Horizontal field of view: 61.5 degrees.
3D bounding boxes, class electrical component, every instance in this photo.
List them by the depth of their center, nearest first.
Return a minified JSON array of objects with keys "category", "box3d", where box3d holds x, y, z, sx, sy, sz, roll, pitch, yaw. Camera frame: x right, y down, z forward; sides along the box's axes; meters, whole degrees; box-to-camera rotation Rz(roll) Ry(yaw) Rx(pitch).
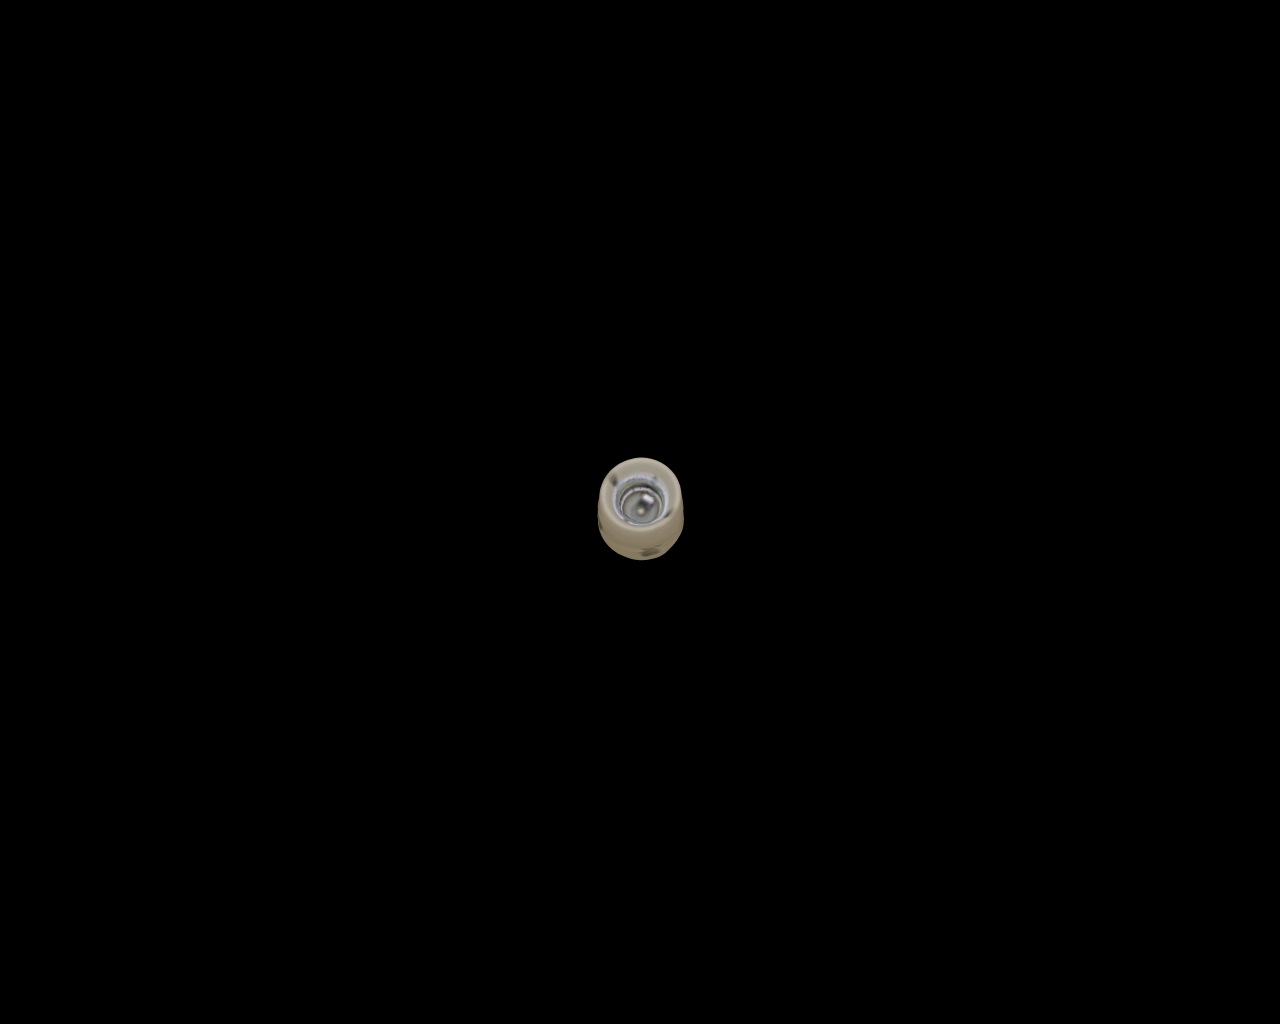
[{"category":"electrical component","box3d":[0.001,-0.003,0.650,0.055,0.055,0.047,0,-21,0]}]
